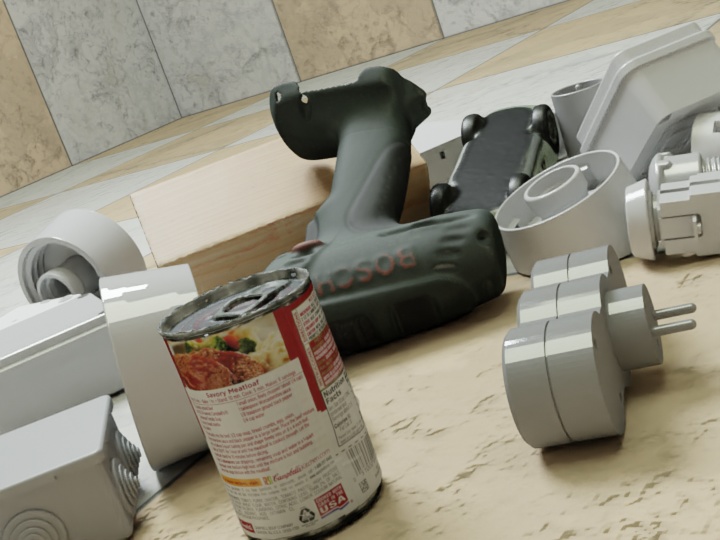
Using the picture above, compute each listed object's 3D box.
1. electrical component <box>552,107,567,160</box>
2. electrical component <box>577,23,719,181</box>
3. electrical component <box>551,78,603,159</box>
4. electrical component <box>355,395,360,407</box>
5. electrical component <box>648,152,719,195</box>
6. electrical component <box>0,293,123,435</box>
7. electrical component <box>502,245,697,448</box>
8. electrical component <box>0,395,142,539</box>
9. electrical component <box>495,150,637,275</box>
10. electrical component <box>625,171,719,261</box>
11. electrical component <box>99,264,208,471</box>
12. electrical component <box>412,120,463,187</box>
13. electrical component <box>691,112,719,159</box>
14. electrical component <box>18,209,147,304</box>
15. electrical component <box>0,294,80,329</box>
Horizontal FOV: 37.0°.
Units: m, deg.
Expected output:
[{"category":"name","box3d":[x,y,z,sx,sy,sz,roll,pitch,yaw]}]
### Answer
[{"category":"electrical component","box3d":[0.177,-0.132,1.015,0.079,0.044,0.077,-25,15,-23]},{"category":"electrical component","box3d":[0.208,-0.111,0.755,0.078,0.057,0.113,-24,-22,-15]},{"category":"electrical component","box3d":[0.199,-0.112,0.844,0.079,0.077,0.044,-15,15,17]},{"category":"electrical component","box3d":[-0.026,0.065,0.555,0.040,0.040,0.078,-28,16,-29]},{"category":"electrical component","box3d":[0.213,-0.052,0.669,0.062,0.048,0.048,-7,18,20]},{"category":"electrical component","box3d":[-0.223,0.067,0.776,0.109,0.056,0.109,-25,15,-20]},{"category":"electrical component","box3d":[0.113,0.027,0.482,0.074,0.052,0.138,-14,15,21]},{"category":"electrical component","box3d":[-0.160,0.112,0.538,0.100,0.048,0.099,-21,14,-6]},{"category":"electrical component","box3d":[0.140,-0.032,0.698,0.099,0.064,0.099,-30,18,11]},{"category":"electrical component","box3d":[0.185,-0.031,0.624,0.055,0.048,0.066,-6,18,19]},{"category":"electrical component","box3d":[-0.097,0.048,0.585,0.060,0.108,0.108,-16,13,-10]},{"category":"electrical component","box3d":[0.065,-0.092,0.978,0.089,0.061,0.150,-25,15,-20]},{"category":"electrical component","box3d":[0.247,-0.077,0.697,0.047,0.055,0.055,-5,20,35]},{"category":"electrical component","box3d":[-0.248,0.008,0.942,0.108,0.108,0.060,-11,22,30]},{"category":"electrical component","box3d":[-0.274,0.062,0.882,0.100,0.048,0.100,-11,17,35]}]
